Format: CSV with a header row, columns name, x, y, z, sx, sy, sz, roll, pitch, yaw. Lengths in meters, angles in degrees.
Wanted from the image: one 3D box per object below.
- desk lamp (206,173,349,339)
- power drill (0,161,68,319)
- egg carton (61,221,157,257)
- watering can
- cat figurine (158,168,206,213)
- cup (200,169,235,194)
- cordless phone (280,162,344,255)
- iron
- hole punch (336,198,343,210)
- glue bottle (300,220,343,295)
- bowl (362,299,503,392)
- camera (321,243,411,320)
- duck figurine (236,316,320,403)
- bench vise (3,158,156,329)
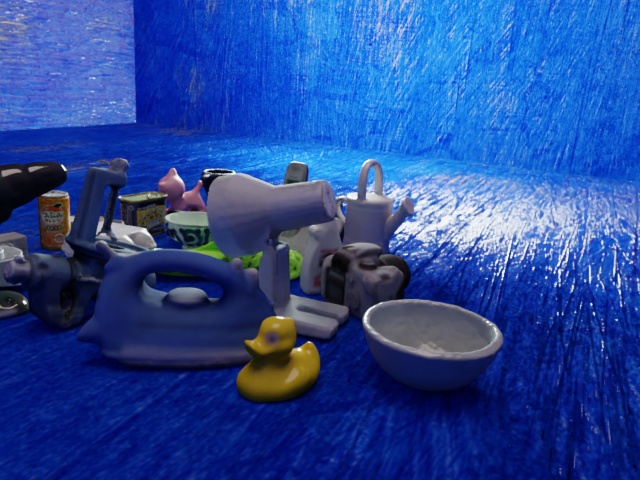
name,x,y,z,sx,sy,sz,roll,pitch,yaw
desk lamp,-0.057,0.013,0.825,0.202,0.213,0.118,9,17,16
power drill,-0.454,0.001,0.776,0.075,0.208,0.230,19,21,41
egg carton,-0.372,0.013,1.010,0.150,0.069,0.107,10,17,19
watering can,0.111,-0.070,1.194,0.172,0.194,0.101,7,16,9
cat figurine,-0.337,-0.114,1.377,0.128,0.118,0.067,-10,21,-40
cup,-0.272,-0.132,1.499,0.091,0.095,0.118,11,17,24
cordless phone,-0.022,-0.055,1.126,0.147,0.185,0.094,13,18,28
iron,-0.159,0.074,0.718,0.258,0.141,0.118,2,16,-6
hole punch,-0.003,-0.066,1.340,0.108,0.091,0.101,3,16,-4
glue bottle,0.009,0.003,0.949,0.078,0.173,0.037,-6,19,-31
bowl,0.131,0.136,0.696,0.167,0.075,0.167,4,16,-1
camera,0.090,0.058,0.911,0.137,0.101,0.142,-8,20,-37
duck figurine,-0.045,0.128,0.657,0.105,0.086,0.077,-8,20,-37
bench vise,-0.314,0.002,0.788,0.121,0.220,0.208,9,17,18
